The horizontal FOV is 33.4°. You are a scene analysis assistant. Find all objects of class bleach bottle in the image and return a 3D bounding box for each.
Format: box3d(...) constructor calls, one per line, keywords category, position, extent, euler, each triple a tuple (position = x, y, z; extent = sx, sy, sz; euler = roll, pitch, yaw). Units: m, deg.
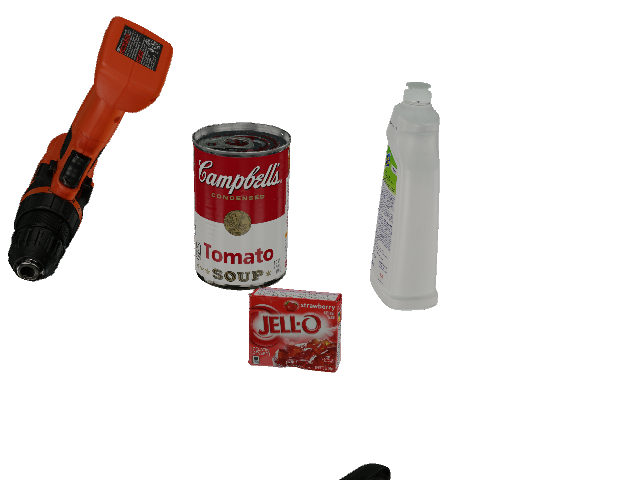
box3d(category="bleach bottle", position=(0.103, -0.053, 1.220), extent=(0.068, 0.251, 0.103), euler=(-3, 23, -15))

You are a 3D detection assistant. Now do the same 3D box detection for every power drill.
box3d(category="power drill", position=(-0.192, -0.076, 0.869), extent=(0.057, 0.188, 0.184), euler=(27, 32, -20))

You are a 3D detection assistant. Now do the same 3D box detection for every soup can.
box3d(category="soup can", position=(-0.056, -0.025, 0.749), extent=(0.068, 0.102, 0.068), euler=(2, 23, -1))

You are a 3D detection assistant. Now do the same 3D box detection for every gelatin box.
box3d(category="gelatin box", position=(-0.025, 0.086, 1.032), extent=(0.089, 0.073, 0.030), euler=(4, 15, 10))

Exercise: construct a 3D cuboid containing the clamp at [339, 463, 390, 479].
box3d(category="clamp", position=(-0.040, 0.198, 0.644), extent=(0.210, 0.036, 0.164), euler=(-4, 28, 2))
